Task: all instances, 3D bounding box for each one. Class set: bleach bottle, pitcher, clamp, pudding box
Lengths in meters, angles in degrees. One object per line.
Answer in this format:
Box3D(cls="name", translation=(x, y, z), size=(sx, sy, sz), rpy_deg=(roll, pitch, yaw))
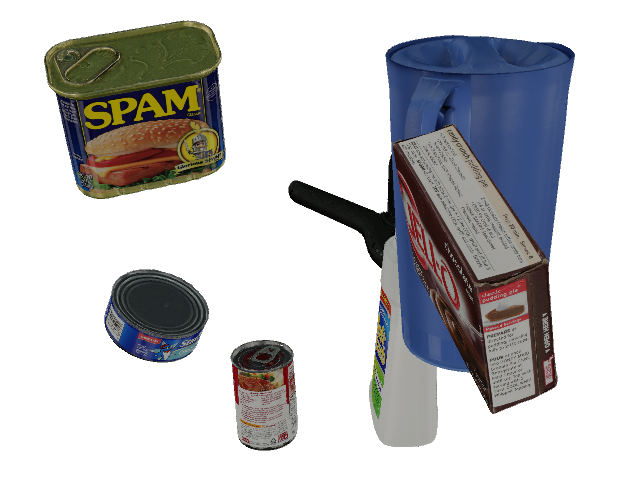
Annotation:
Box3D(cls="bleach bottle", translation=(0.084, 0.080, 1.028), size=(0.068, 0.251, 0.102), rpy_deg=(-3, 36, -2))
Box3D(cls="pitcher", translation=(0.110, -0.025, 0.794), size=(0.149, 0.243, 0.145), rpy_deg=(-8, 22, -15))
Box3D(cls="clamp", translation=(0.070, -0.018, 1.227), size=(0.164, 0.210, 0.036), rpy_deg=(-13, -38, -26))
Box3D(cls="pudding box", translation=(0.073, 0.011, 0.516), size=(0.039, 0.090, 0.113), rpy_deg=(-21, 42, -5))

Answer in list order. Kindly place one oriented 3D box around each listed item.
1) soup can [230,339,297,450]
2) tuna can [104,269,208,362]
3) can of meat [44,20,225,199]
Box3D(cls="soup can", translation=(-0.061, 0.169, 1.170), size=(0.068, 0.102, 0.068), rpy_deg=(-2, 23, 1))
Box3D(cls="tuna can", translation=(-0.142, 0.065, 0.921), size=(0.086, 0.034, 0.086), rpy_deg=(17, 33, -12))
Box3D(cls="can of meat", translation=(-0.110, -0.078, 0.654), size=(0.102, 0.084, 0.057), rpy_deg=(-12, 45, -11))
